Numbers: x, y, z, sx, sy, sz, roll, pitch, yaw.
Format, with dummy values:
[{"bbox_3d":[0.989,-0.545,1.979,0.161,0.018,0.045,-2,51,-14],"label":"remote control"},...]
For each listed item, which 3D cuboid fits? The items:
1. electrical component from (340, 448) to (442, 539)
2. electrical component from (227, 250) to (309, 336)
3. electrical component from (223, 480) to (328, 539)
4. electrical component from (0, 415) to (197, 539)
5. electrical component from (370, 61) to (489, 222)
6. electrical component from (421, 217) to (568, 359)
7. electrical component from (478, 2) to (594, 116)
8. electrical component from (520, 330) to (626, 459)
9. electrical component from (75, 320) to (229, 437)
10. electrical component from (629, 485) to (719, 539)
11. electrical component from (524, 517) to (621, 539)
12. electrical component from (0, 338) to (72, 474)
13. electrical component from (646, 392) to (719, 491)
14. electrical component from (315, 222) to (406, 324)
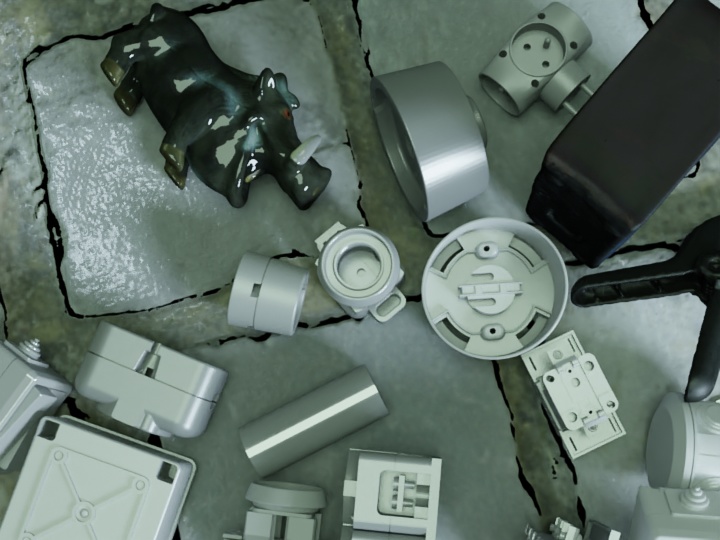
[{"bbox_3d":[0.018,0.198,0.721,0.062,0.089,0.150,5,81,4],"label":"electrical component"},{"bbox_3d":[-0.065,0.018,0.774,0.047,0.055,0.055,14,82,2],"label":"electrical component"},{"bbox_3d":[-0.053,0.178,0.746,0.078,0.058,0.057,6,84,5],"label":"electrical component"},{"bbox_3d":[-0.186,0.169,0.755,0.109,0.056,0.108,18,82,6],"label":"electrical component"},{"bbox_3d":[0.055,-0.095,0.760,0.060,0.108,0.108,-21,80,-6],"label":"electrical component"},{"bbox_3d":[0.093,0.015,0.758,0.099,0.064,0.099,-1,81,3],"label":"electrical component"},{"bbox_3d":[0.142,-0.143,0.791,0.077,0.044,0.079,-45,82,-4],"label":"electrical component"},{"bbox_3d":[0.149,0.085,0.744,0.042,0.064,0.081,-26,81,0],"label":"electrical component"},{"bbox_3d":[-0.150,0.082,0.768,0.095,0.053,0.059,22,83,7],"label":"electrical component"},{"bbox_3d":[0.205,0.181,0.672,0.062,0.061,0.096,4,114,2],"label":"electrical component"},{"bbox_3d":[0.134,0.199,0.698,0.063,0.121,0.078,18,82,9],"label":"electrical component"},{"bbox_3d":[-0.252,0.094,0.765,0.061,0.061,0.096,34,84,16],"label":"electrical component"},{"bbox_3d":[0.227,0.124,0.726,0.051,0.080,0.080,6,81,-1],"label":"electrical component"},{"bbox_3d":[0.000,0.000,0.770,0.058,0.057,0.078,-39,81,-3],"label":"electrical component"}]
